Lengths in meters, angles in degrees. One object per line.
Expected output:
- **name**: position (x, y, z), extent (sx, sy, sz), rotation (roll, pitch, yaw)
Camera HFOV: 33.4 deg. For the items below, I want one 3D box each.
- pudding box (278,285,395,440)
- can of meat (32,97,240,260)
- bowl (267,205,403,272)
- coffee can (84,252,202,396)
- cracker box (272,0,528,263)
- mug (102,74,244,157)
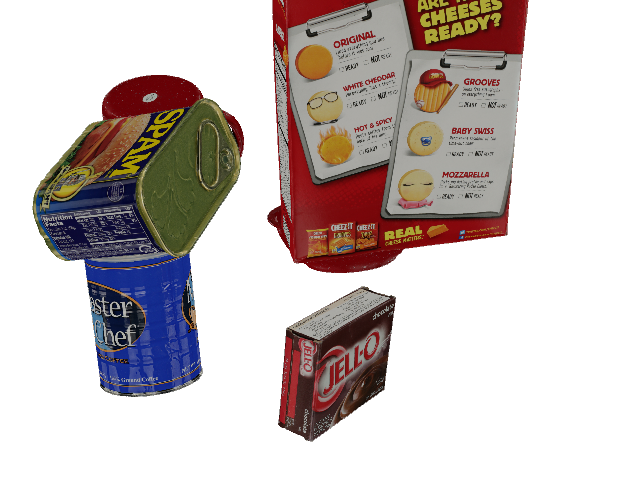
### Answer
- **pudding box**: position (0.014, 0.097, 0.863), extent (0.039, 0.090, 0.113), rotation (20, 27, 28)
- **can of meat**: position (-0.107, -0.034, 0.623), extent (0.084, 0.057, 0.102), rotation (-5, 36, 28)
- **bowl**: position (0.029, -0.006, 1.080), extent (0.162, 0.055, 0.162), rotation (-5, 15, 1)
- **coffee can**: position (-0.173, 0.068, 1.042), extent (0.103, 0.140, 0.103), rotation (-4, 14, 1)
- **cracker box**: position (0.052, -0.099, 0.745), extent (0.164, 0.214, 0.072), rotation (-7, 31, -10)
- **mug**: position (-0.121, -0.081, 0.867), extent (0.117, 0.081, 0.093), rotation (0, 38, -1)
